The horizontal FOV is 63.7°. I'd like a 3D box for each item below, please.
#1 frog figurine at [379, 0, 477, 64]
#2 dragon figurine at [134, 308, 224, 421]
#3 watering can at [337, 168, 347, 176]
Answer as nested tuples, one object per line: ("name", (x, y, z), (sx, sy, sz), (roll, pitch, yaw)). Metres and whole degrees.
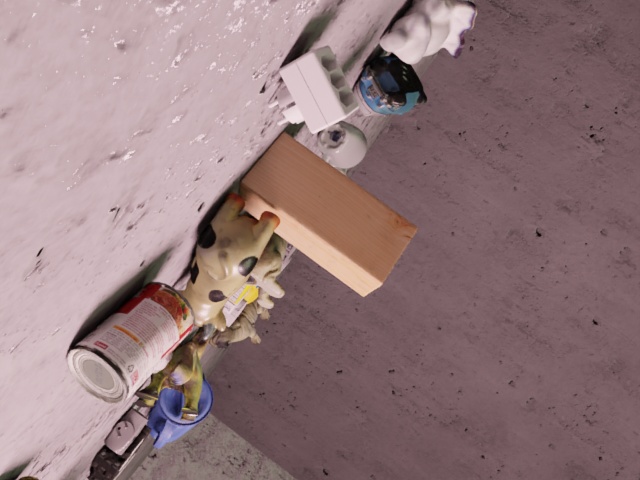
("frog figurine", (0.162, -0.353, 0.856), (0.160, 0.123, 0.136), (-16, 177, -14))
("dragon figurine", (-0.243, 0.202, 0.982), (0.402, 0.122, 0.248), (127, -17, -53))
("watering can", (0.004, -0.063, 1.250), (0.229, 0.104, 0.339), (-53, 159, -42))
